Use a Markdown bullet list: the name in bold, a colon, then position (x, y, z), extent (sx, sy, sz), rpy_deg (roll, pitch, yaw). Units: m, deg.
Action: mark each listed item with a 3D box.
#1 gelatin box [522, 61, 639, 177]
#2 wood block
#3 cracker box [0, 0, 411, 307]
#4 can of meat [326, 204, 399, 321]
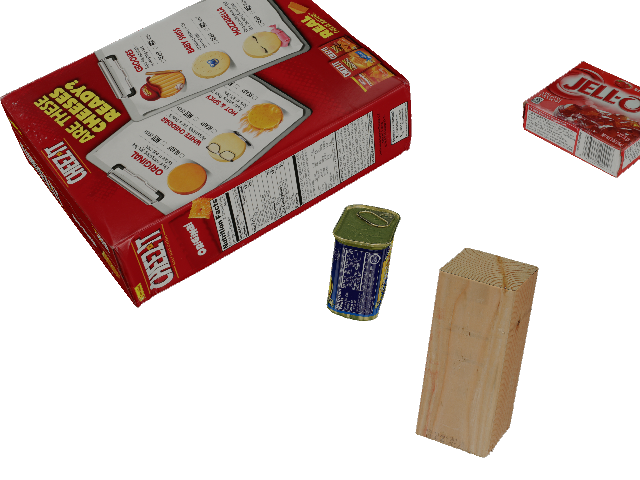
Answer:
- **gelatin box**: position (0.207, -0.093, 0.794), extent (0.073, 0.030, 0.089), rpy_deg (-34, 51, -28)
- **wood block**: position (0.177, 0.126, 1.211), extent (0.090, 0.206, 0.090), rpy_deg (16, 23, 24)
- **cracker box**: position (-0.072, -0.075, 0.698), extent (0.213, 0.072, 0.164), rpy_deg (-31, 53, -17)
- **can of meat**: position (0.041, 0.021, 1.059), extent (0.057, 0.084, 0.102), rpy_deg (10, 23, 8)
